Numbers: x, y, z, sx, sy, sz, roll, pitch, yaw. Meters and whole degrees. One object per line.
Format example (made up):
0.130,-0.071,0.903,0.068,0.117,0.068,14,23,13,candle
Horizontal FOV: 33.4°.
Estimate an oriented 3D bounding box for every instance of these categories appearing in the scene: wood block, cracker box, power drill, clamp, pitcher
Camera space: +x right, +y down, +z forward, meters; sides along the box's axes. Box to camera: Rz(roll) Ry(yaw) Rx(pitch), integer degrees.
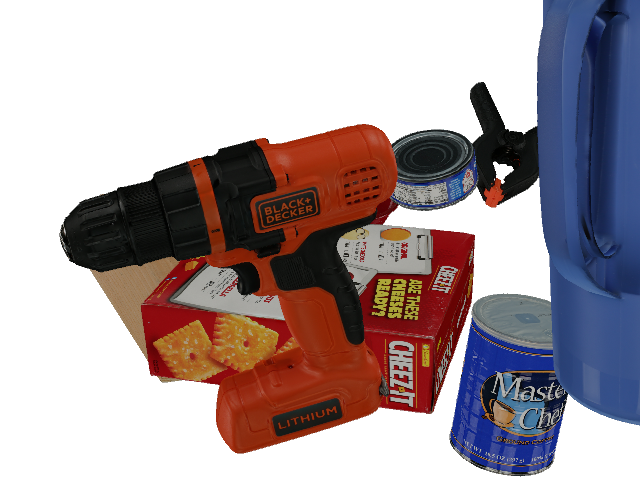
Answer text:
-0.157,0.041,1.092,0.090,0.091,0.206,-3,34,-35,wood block
-0.003,0.048,0.805,0.214,0.072,0.164,6,28,16,cracker box
-0.039,0.034,0.611,0.184,0.187,0.057,-14,36,-8,power drill
0.199,-0.109,1.169,0.120,0.039,0.171,21,49,17,clamp
0.167,-0.030,0.528,0.149,0.243,0.145,-4,21,-1,pitcher

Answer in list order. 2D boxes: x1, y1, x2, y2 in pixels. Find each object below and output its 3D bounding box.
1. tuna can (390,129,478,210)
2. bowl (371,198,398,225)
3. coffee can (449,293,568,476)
0.100,-0.066,0.978,0.086,0.034,0.086,-9,37,6,tuna can
0.006,-0.033,1.196,0.162,0.055,0.162,4,27,-2,bowl
0.183,0.134,1.008,0.103,0.140,0.103,6,22,-3,coffee can
